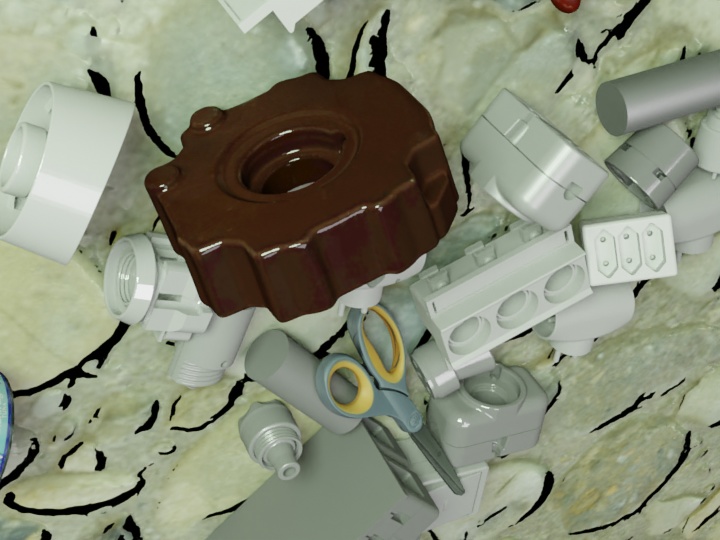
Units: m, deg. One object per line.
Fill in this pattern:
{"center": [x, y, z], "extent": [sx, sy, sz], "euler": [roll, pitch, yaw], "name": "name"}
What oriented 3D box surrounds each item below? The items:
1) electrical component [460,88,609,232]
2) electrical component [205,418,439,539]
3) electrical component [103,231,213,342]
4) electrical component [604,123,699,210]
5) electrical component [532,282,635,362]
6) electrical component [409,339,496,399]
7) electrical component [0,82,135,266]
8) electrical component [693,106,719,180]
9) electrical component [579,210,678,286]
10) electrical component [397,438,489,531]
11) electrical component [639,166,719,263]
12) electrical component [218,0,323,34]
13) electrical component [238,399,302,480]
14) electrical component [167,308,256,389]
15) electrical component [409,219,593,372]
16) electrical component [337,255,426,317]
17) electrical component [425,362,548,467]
{"center": [0.114, -0.072, 0.729], "extent": [0.054, 0.095, 0.059], "euler": [26, 109, -40], "name": "electrical component"}
{"center": [-0.036, 0.213, 0.859], "extent": [0.186, 0.105, 0.060], "euler": [-45, 133, 9], "name": "electrical component"}
{"center": [-0.127, 0.008, 0.685], "extent": [0.057, 0.058, 0.078], "euler": [7, 121, -36], "name": "electrical component"}
{"center": [0.221, -0.081, 0.811], "extent": [0.047, 0.055, 0.055], "euler": [-47, 132, 5], "name": "electrical component"}
{"center": [0.178, 0.044, 0.888], "extent": [0.077, 0.044, 0.079], "euler": [-9, 128, -23], "name": "electrical component"}
{"center": [0.073, 0.072, 0.852], "extent": [0.055, 0.045, 0.045], "euler": [-28, 133, -6], "name": "electrical component"}
{"center": [-0.162, -0.053, 0.595], "extent": [0.064, 0.099, 0.099], "euler": [18, 114, -30], "name": "electrical component"}
{"center": [0.283, -0.111, 0.830], "extent": [0.040, 0.040, 0.078], "euler": [-10, 128, -22], "name": "electrical component"}
{"center": [0.207, -0.019, 0.841], "extent": [0.066, 0.076, 0.047], "euler": [-8, 97, 8], "name": "electrical component"}
{"center": [0.067, 0.181, 0.921], "extent": [0.096, 0.061, 0.061], "euler": [-9, 128, -23], "name": "electrical component"}
{"center": [0.270, -0.040, 0.874], "extent": [0.077, 0.044, 0.079], "euler": [-20, 132, -15], "name": "electrical component"}
{"center": [-0.055, -0.177, 0.539], "extent": [0.079, 0.121, 0.063], "euler": [-39, 131, 3], "name": "electrical component"}
{"center": [-0.064, 0.131, 0.810], "extent": [0.043, 0.062, 0.043], "euler": [-15, 130, -18], "name": "electrical component"}
{"center": [-0.104, 0.047, 0.738], "extent": [0.043, 0.043, 0.081], "euler": [7, 120, -33], "name": "electrical component"}
{"center": [0.104, 0.014, 0.812], "extent": [0.121, 0.063, 0.078], "euler": [-28, 133, -7], "name": "electrical component"}
{"center": [0.000, 0.000, 0.758], "extent": [0.077, 0.043, 0.079], "euler": [-7, 127, -24], "name": "electrical component"}
{"center": [0.106, 0.118, 0.899], "extent": [0.095, 0.053, 0.059], "euler": [-10, 129, -22], "name": "electrical component"}
